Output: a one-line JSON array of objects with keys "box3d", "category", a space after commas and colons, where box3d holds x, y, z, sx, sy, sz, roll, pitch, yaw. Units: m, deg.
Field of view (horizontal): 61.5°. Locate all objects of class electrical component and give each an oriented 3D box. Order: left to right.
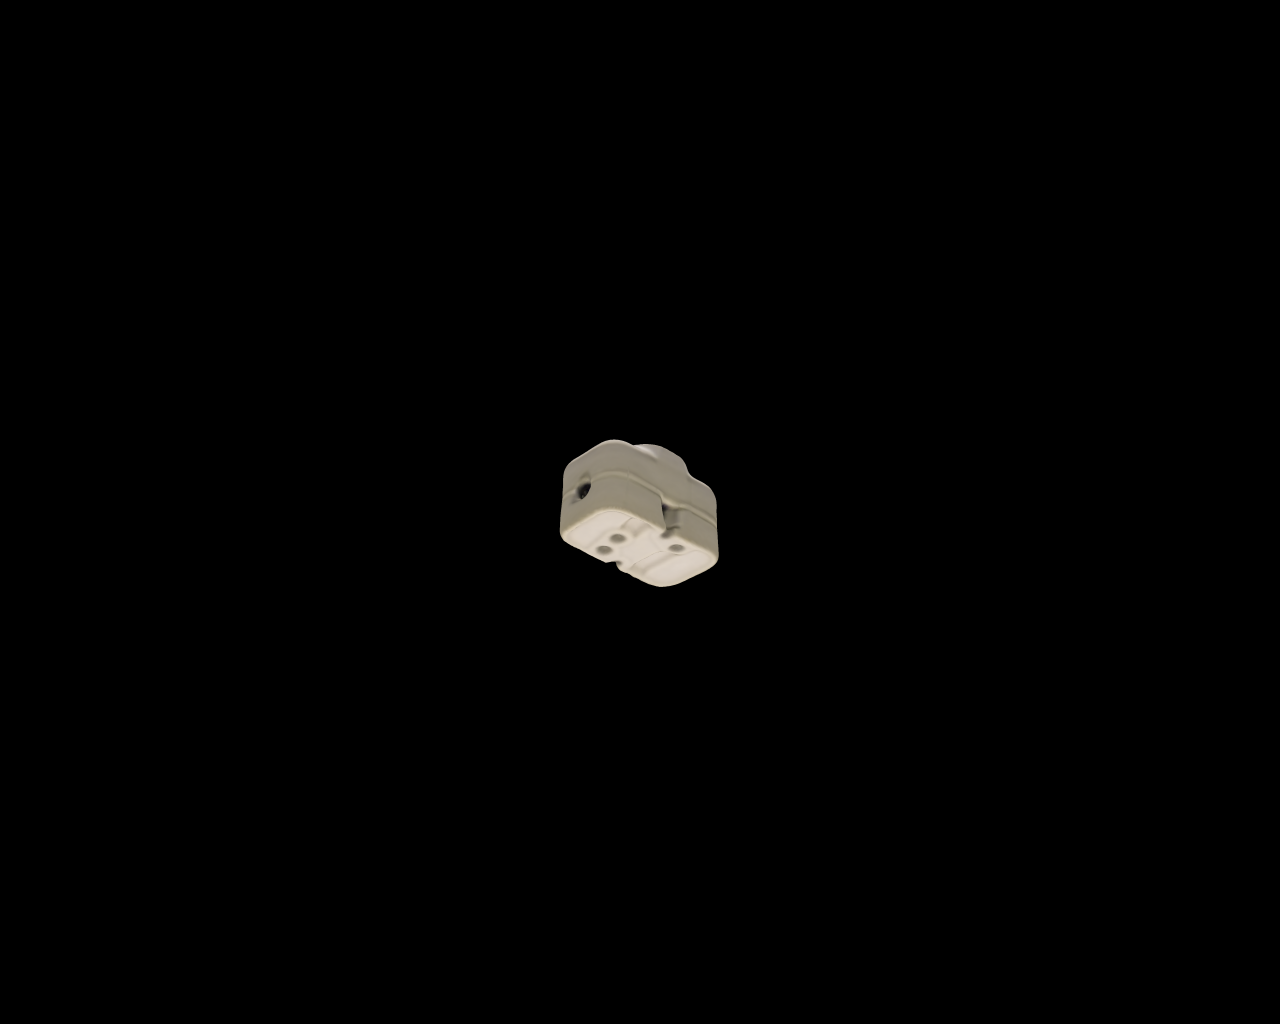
[{"box3d": [0.001, -0.003, 0.650, 0.095, 0.059, 0.053, 27, -41, -36], "category": "electrical component"}]
